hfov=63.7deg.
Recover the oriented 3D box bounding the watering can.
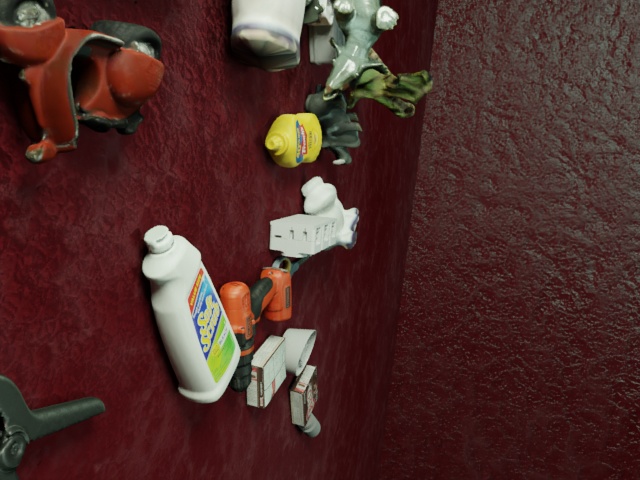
[{"bbox_3d":[-0.075,-0.362,0.708,0.348,0.104,0.224,-32,127,-86],"label":"watering can"}]

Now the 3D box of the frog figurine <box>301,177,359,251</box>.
[{"bbox_3d":[0.003,-0.058,1.149,0.157,0.122,0.140,38,62,-27],"label":"frog figurine"}]

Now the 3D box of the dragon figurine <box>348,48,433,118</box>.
[{"bbox_3d":[0.157,-0.412,1.259,0.405,0.243,0.123,50,53,-69],"label":"dragon figurine"}]
